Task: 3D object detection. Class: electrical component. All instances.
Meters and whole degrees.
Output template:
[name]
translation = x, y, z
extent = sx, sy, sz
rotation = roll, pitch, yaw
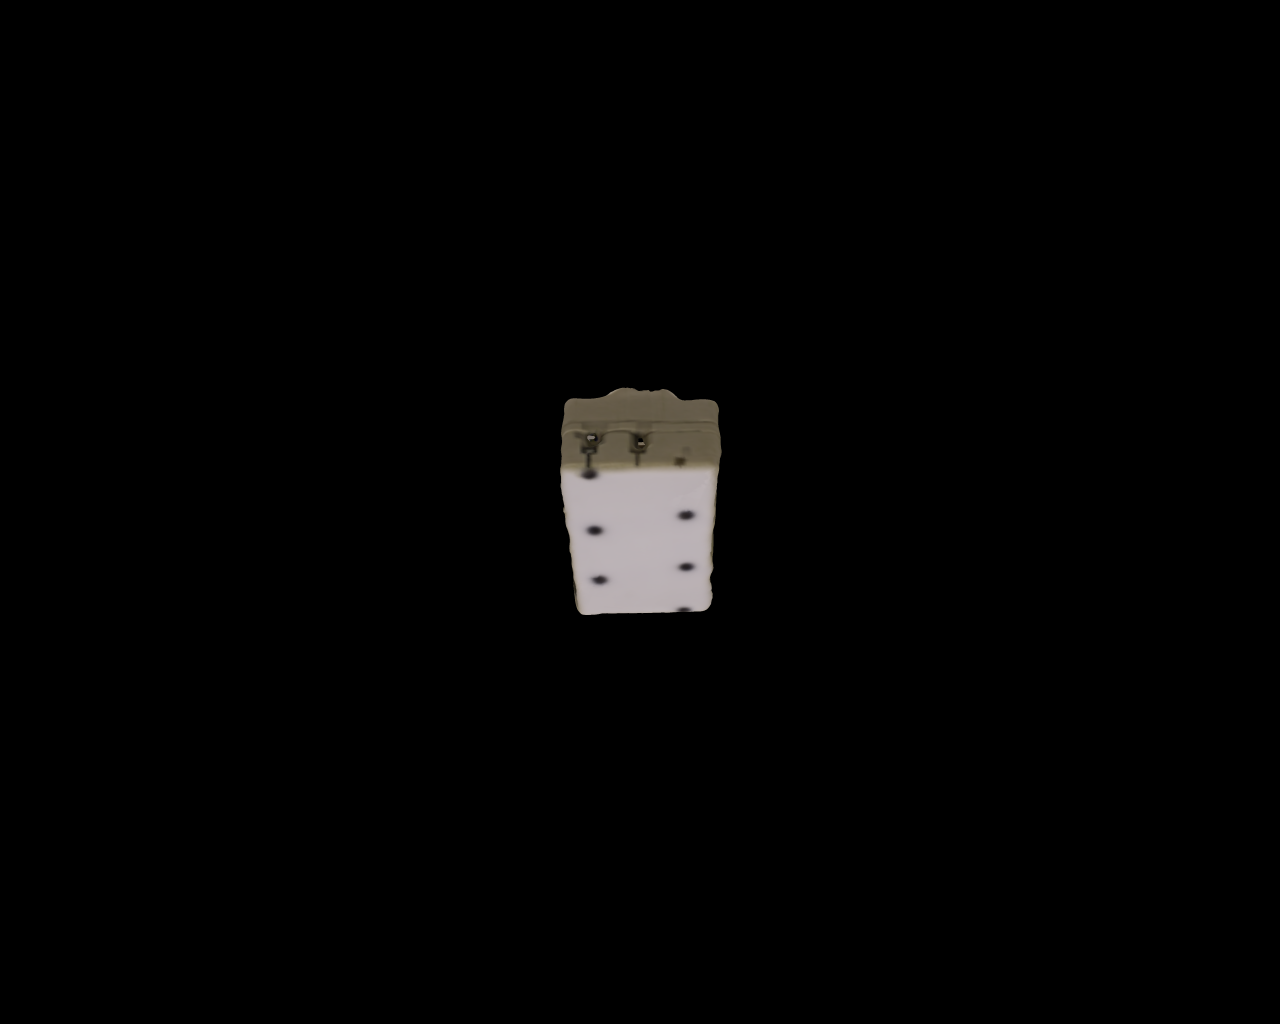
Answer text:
[electrical component]
translation = 0.001, -0.003, 0.650
extent = 0.089, 0.062, 0.150
rotation = 0, -37, 0
